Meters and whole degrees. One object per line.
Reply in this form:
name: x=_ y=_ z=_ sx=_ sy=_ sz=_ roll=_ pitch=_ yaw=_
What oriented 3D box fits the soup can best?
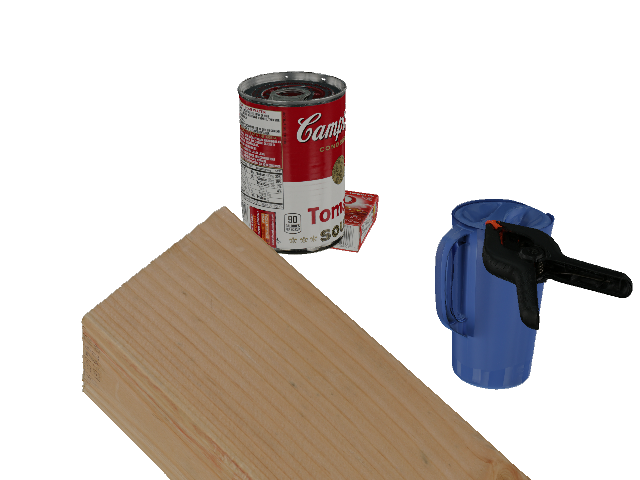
soup can: x=-0.018 y=-0.050 z=0.684 sx=0.068 sy=0.102 sz=0.068 roll=0 pitch=24 yaw=0

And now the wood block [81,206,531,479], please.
wood block: x=-0.007 y=0.095 z=0.491 sx=0.090 sy=0.206 sz=0.090 roll=-41 pitch=-16 yaw=-29

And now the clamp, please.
clamp: x=0.226 y=0.026 z=1.068 sx=0.120 sy=0.039 sz=0.171 roll=-7 pitch=33 yaw=-15

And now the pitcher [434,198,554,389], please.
pitcher: x=0.229 y=0.075 z=1.435 sx=0.149 sy=0.243 sz=0.145 roll=4 pitch=21 yaw=8

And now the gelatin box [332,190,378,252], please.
gelatin box: x=0.001 y=-0.023 z=0.954 sx=0.089 sy=0.030 sz=0.073 roll=9 pitch=25 yaw=13
